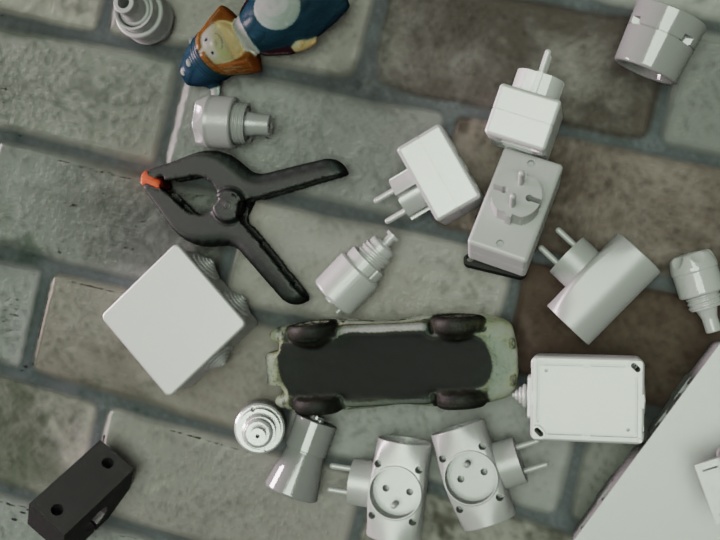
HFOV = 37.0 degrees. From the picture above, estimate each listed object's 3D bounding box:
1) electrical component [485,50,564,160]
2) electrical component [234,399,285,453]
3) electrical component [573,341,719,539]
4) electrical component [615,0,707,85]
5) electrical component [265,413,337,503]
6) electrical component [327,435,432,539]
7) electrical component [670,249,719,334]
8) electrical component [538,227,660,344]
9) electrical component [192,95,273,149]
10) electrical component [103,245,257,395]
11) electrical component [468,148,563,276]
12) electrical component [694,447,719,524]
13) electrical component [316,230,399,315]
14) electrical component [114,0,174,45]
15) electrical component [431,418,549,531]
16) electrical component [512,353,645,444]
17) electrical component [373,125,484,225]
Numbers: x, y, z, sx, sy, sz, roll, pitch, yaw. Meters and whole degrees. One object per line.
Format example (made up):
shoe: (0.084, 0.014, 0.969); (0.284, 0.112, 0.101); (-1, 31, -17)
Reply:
electrical component: (0.132, -0.129, 0.820); (0.047, 0.066, 0.076); (19, 92, 12)
electrical component: (-0.080, 0.126, 0.853); (0.040, 0.078, 0.040); (0, 90, -3)
electrical component: (0.252, 0.156, 0.788); (0.105, 0.060, 0.186); (36, 95, 11)
electrical component: (0.224, -0.170, 0.809); (0.055, 0.055, 0.047); (26, 97, 11)
electrical component: (-0.044, 0.148, 0.861); (0.044, 0.044, 0.065); (19, 88, 12)
electrical component: (0.013, 0.169, 0.845); (0.079, 0.044, 0.077); (7, 90, 11)
electrical component: (0.256, 0.017, 0.805); (0.035, 0.035, 0.061); (-17, 87, 11)
electrical component: (0.172, 0.002, 0.818); (0.079, 0.043, 0.077); (45, 97, 10)
electrical component: (-0.103, -0.120, 0.880); (0.062, 0.043, 0.043); (5, 89, 10)
electrical component: (-0.145, 0.041, 0.881); (0.100, 0.048, 0.099); (-43, 81, 7)
electrical component: (0.117, -0.050, 0.805); (0.047, 0.075, 0.083); (20, 75, 12)
electrical component: (0.269, 0.136, 0.720); (0.081, 0.064, 0.042); (-19, 85, 9)
electrical component: (0.000, 0.000, 0.856); (0.040, 0.040, 0.078); (45, 97, 10)
electrical component: (-0.183, -0.213, 0.890); (0.043, 0.062, 0.043); (0, 88, 12)
electrical component: (0.104, 0.152, 0.827); (0.079, 0.044, 0.077); (-19, 84, 10)
electrical component: (0.164, 0.095, 0.808); (0.096, 0.061, 0.061); (1, 89, 12)
electrical component: (0.048, -0.064, 0.844); (0.077, 0.047, 0.065); (-30, 83, 9)
